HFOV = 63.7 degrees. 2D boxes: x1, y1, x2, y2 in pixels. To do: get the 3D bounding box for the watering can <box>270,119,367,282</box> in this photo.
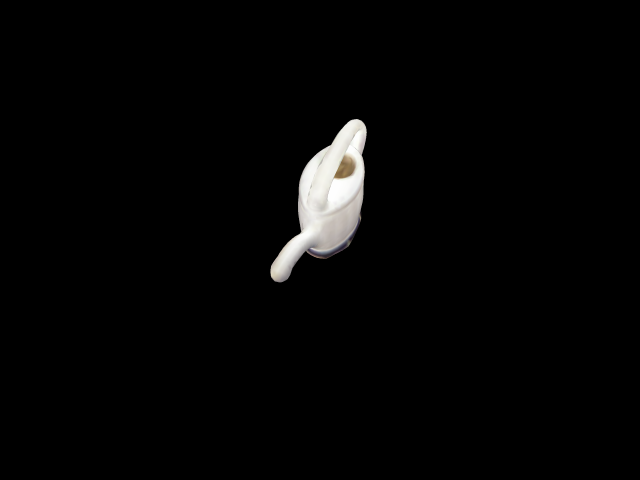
[{"bbox_3d":[0.003,-0.043,0.850,0.104,0.355,0.219,20,-30,12],"label":"watering can"}]
